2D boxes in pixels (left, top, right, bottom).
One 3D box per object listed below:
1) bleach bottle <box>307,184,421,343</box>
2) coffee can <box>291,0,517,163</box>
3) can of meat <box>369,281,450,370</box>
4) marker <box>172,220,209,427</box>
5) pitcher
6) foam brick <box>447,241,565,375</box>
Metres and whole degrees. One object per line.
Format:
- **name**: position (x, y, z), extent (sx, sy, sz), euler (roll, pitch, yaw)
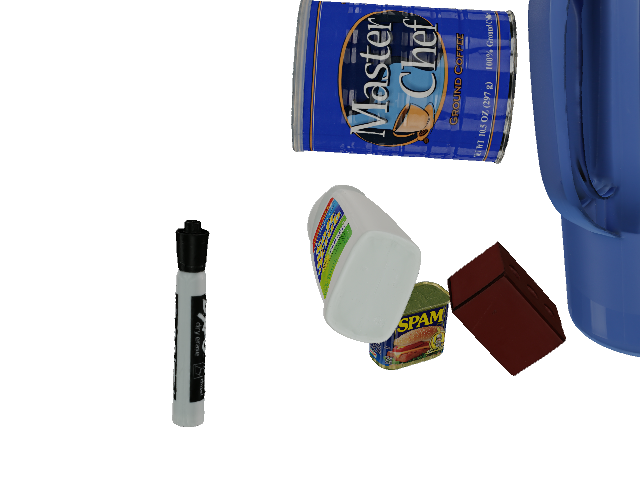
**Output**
- **bleach bottle**: position (0.025, 0.008, 1.017), extent (0.068, 0.102, 0.251), euler (20, 10, -14)
- **coffee can**: position (0.054, -0.107, 0.719), extent (0.140, 0.103, 0.103), euler (4, 0, 2)
- **can of meat**: position (0.111, 0.107, 1.339), extent (0.101, 0.084, 0.058), euler (-12, 30, -27)
- **marker**: position (-0.075, 0.048, 0.616), extent (0.020, 0.121, 0.020), euler (3, 12, -1)
- **pitcher**: position (0.177, -0.060, 0.558), extent (0.149, 0.243, 0.145), euler (-4, 22, 4)
- **foam brick**: position (0.141, 0.052, 0.811), extent (0.051, 0.078, 0.053), euler (-38, 20, 19)
